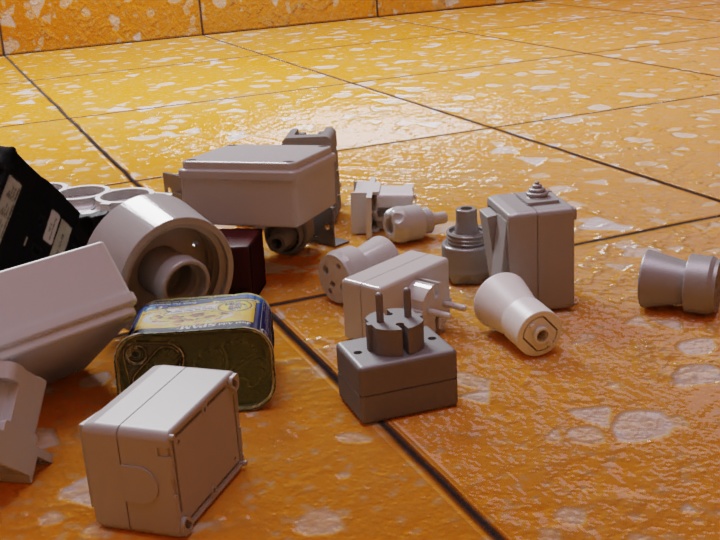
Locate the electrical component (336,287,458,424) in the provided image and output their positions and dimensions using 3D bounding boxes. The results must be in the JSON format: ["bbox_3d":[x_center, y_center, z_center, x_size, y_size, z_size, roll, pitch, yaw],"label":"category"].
[{"bbox_3d":[0.022,0.048,0.682,0.066,0.076,0.047,-9,20,-18],"label":"electrical component"}]

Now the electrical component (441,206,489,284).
[{"bbox_3d":[0.089,-0.022,0.897,0.043,0.062,0.043,-3,20,1],"label":"electrical component"}]

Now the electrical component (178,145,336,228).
[{"bbox_3d":[-0.087,-0.075,0.946,0.109,0.056,0.109,3,15,17],"label":"electrical component"}]

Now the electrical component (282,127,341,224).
[{"bbox_3d":[-0.049,-0.094,1.090,0.050,0.089,0.055,-2,19,6],"label":"electrical component"}]

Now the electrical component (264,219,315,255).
[{"bbox_3d":[-0.068,-0.034,0.991,0.043,0.043,0.062,1,21,13],"label":"electrical component"}]

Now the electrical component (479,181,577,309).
[{"bbox_3d":[0.129,-0.021,0.835,0.061,0.096,0.061,-6,19,-8],"label":"electrical component"}]

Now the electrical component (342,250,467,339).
[{"bbox_3d":[0.042,0.024,0.797,0.076,0.047,0.083,13,25,39],"label":"electrical component"}]

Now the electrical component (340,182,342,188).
[{"bbox_3d":[-0.066,-0.102,1.158,0.081,0.063,0.042,8,23,28],"label":"electrical component"}]

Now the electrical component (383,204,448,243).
[{"bbox_3d":[0.054,-0.046,1.016,0.061,0.035,0.035,-10,20,-26],"label":"electrical component"}]

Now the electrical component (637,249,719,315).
[{"bbox_3d":[0.241,0.009,0.807,0.055,0.045,0.045,7,21,26],"label":"electrical component"}]

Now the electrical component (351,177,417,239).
[{"bbox_3d":[0.024,-0.062,1.059,0.064,0.042,0.081,1,20,3],"label":"electrical component"}]

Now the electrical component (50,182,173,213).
[{"bbox_3d":[-0.262,-0.045,1.026,0.150,0.061,0.089,5,21,24],"label":"electrical component"}]

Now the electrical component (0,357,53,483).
[{"bbox_3d":[-0.210,0.085,0.615,0.042,0.063,0.081,2,-22,13],"label":"electrical component"}]

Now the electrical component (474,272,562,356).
[{"bbox_3d":[0.114,0.034,0.766,0.044,0.044,0.065,-10,24,-17],"label":"electrical component"}]

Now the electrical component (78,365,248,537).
[{"bbox_3d":[-0.106,0.094,0.594,0.061,0.061,0.096,3,20,19],"label":"electrical component"}]

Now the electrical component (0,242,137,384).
[{"bbox_3d":[-0.219,0.039,0.706,0.109,0.056,0.109,-21,-12,-42],"label":"electrical component"}]

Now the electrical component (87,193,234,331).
[{"bbox_3d":[-0.146,0.002,0.807,0.108,0.108,0.060,-18,30,-36],"label":"electrical component"}]

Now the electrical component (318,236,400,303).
[{"bbox_3d":[0.000,0.000,0.876,0.055,0.045,0.045,-19,24,-37],"label":"electrical component"}]
